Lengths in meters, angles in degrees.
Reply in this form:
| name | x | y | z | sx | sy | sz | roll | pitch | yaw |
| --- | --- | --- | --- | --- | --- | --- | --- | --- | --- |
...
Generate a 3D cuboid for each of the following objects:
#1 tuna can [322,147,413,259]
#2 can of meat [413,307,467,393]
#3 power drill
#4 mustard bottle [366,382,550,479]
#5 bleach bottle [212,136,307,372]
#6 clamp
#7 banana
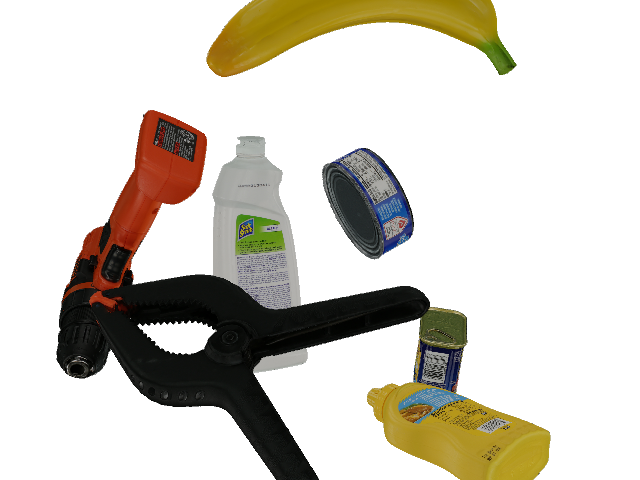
| name | x | y | z | sx | sy | sz | roll | pitch | yaw |
| --- | --- | --- | --- | --- | --- | --- | --- | --- | --- |
| tuna can | 0.038 | -0.030 | 0.855 | 0.033 | 0.086 | 0.086 | -29 | 9 | -16 |
| can of meat | 0.144 | 0.141 | 1.295 | 0.057 | 0.084 | 0.102 | 8 | 21 | 4 |
| power drill | -0.160 | 0.000 | 0.873 | 0.057 | 0.188 | 0.184 | 24 | 29 | -19 |
| mustard bottle | 0.119 | 0.181 | 1.034 | 0.096 | 0.058 | 0.192 | -17 | 25 | -40 |
| bleach bottle | -0.066 | 0.013 | 1.154 | 0.102 | 0.251 | 0.068 | -7 | 15 | -27 |
| clamp | -0.044 | 0.064 | 0.665 | 0.210 | 0.164 | 0.036 | 22 | -35 | 22 |
| banana | 0.027 | -0.134 | 0.634 | 0.197 | 0.069 | 0.037 | -4 | -15 | -18 |
